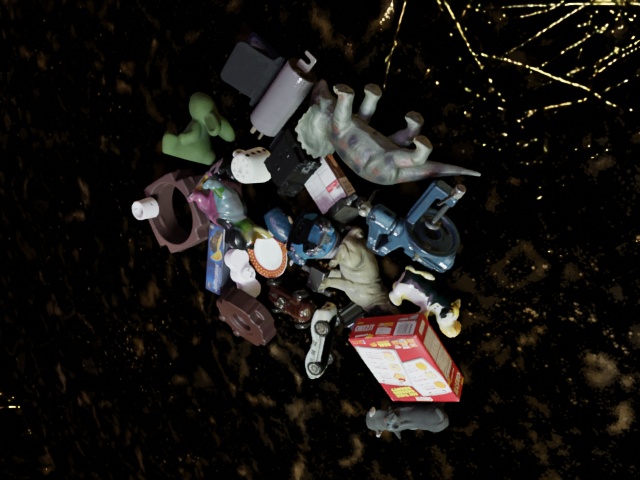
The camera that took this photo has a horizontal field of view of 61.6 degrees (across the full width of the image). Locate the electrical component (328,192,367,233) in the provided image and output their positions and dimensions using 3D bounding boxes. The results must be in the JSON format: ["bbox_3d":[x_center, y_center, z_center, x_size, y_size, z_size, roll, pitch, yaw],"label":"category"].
[{"bbox_3d":[0.066,-0.059,1.181,0.102,0.078,0.045,-36,60,32],"label":"electrical component"}]

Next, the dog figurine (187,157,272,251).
[{"bbox_3d":[-0.211,-0.077,1.336,0.108,0.191,0.219,-29,114,34],"label":"dog figurine"}]

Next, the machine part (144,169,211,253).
[{"bbox_3d":[-0.379,-0.080,1.472,0.201,0.087,0.201,-22,93,38],"label":"machine part"}]

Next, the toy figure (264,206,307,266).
[{"bbox_3d":[-0.077,-0.008,1.302,0.064,0.058,0.154,-34,89,42],"label":"toy figure"}]

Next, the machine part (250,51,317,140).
[{"bbox_3d":[-0.082,-0.313,1.195,0.079,0.079,0.243,52,125,10],"label":"machine part"}]

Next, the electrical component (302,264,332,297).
[{"bbox_3d":[-0.007,0.097,1.307,0.094,0.021,0.063,27,118,22],"label":"electrical component"}]

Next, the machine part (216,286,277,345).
[{"bbox_3d":[-0.195,0.203,1.411,0.180,0.056,0.179,28,146,21],"label":"machine part"}]

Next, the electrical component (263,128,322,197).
[{"bbox_3d":[-0.068,-0.182,1.214,0.115,0.058,0.134,-48,52,30],"label":"electrical component"}]

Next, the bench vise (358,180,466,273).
[{"bbox_3d":[0.194,-0.042,1.049,0.224,0.129,0.240,42,142,8],"label":"bench vise"}]

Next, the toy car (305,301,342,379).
[{"bbox_3d":[0.005,0.248,1.314,0.056,0.073,0.201,21,115,24],"label":"toy car"}]

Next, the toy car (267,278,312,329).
[{"bbox_3d":[-0.083,0.152,1.326,0.202,0.053,0.089,18,117,55],"label":"toy car"}]

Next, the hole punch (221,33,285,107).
[{"bbox_3d":[-0.147,-0.392,1.222,0.116,0.092,0.142,34,123,-13],"label":"hole punch"}]

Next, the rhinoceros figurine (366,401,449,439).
[{"bbox_3d":[0.198,0.400,1.206,0.190,0.112,0.073,-11,101,29],"label":"rhinoceros figurine"}]

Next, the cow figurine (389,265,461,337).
[{"bbox_3d":[0.234,0.123,1.113,0.167,0.068,0.098,35,124,8],"label":"cow figurine"}]

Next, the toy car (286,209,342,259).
[{"bbox_3d":[-0.003,-0.004,1.216,0.162,0.103,0.109,12,78,62],"label":"toy car"}]

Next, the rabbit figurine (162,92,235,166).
[{"bbox_3d":[-0.300,-0.281,1.339,0.159,0.121,0.170,19,100,26],"label":"rabbit figurine"}]

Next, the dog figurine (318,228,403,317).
[{"bbox_3d":[0.116,0.084,1.183,0.191,0.121,0.172,27,123,9],"label":"dog figurine"}]

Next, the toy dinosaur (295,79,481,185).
[{"bbox_3d":[0.106,-0.187,1.086,0.405,0.131,0.192,42,136,12],"label":"toy dinosaur"}]

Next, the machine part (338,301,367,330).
[{"bbox_3d":[0.104,0.206,1.256,0.084,0.039,0.139,-37,81,32],"label":"machine part"}]

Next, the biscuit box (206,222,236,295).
[{"bbox_3d":[-0.262,0.046,1.444,0.059,0.063,0.202,21,116,29],"label":"biscuit box"}]
